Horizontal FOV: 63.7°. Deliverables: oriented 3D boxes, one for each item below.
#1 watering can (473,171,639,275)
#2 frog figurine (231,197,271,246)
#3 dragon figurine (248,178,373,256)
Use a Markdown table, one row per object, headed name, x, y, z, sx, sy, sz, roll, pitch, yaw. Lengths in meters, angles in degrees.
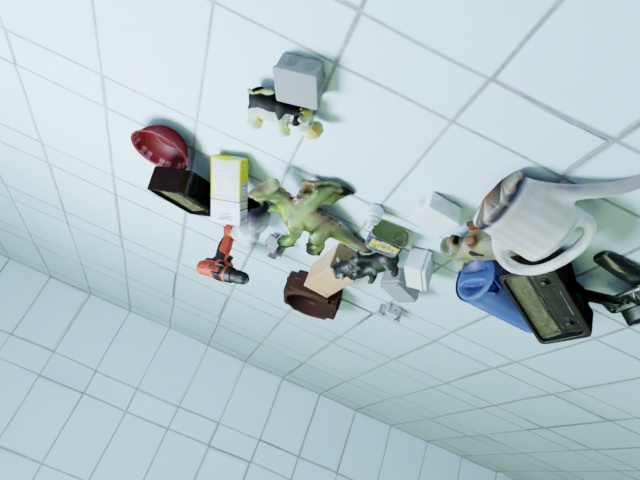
| name | x | y | z | sx | sy | sz | roll | pitch | yaw |
| --- | --- | --- | --- | --- | --- | --- | --- | --- | --- |
| watering can | 0.454 | -0.062 | 1.023 | 0.224 | 0.340 | 0.106 | 32 | 41 | -1 |
| frog figurine | -0.197 | -0.040 | 1.469 | 0.123 | 0.155 | 0.140 | -7 | 39 | -5 |
| dragon figurine | 0.004 | -0.068 | 1.342 | 0.409 | 0.125 | 0.238 | 13 | -32 | -19 |
